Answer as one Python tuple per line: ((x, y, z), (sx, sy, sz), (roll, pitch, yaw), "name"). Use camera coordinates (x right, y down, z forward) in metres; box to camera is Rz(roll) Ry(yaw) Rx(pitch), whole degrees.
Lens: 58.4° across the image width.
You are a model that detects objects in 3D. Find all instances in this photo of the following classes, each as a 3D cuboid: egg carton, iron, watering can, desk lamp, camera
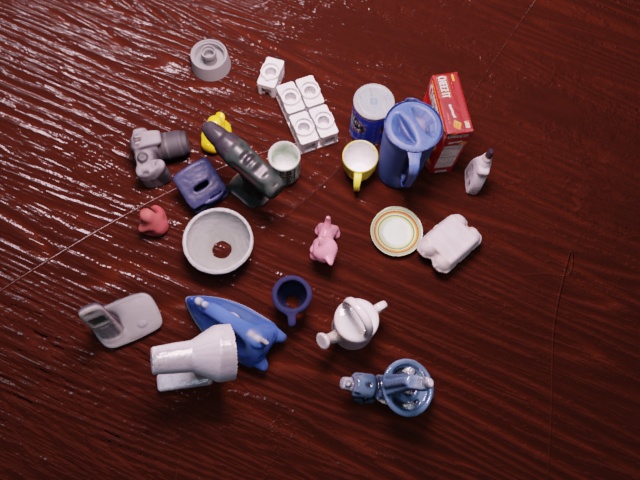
((0.316, 0.007, 1.405), (0.150, 0.069, 0.107), (-40, 77, -14), "egg carton")
((-0.208, 0.184, 1.286), (0.258, 0.141, 0.119), (30, 73, 8), "iron")
((0.075, 0.186, 1.268), (0.101, 0.194, 0.173), (35, 73, 10), "watering can")
((-0.268, 0.258, 1.220), (0.203, 0.213, 0.118), (-9, 71, -5), "desk lamp")
((-0.398, -0.223, 1.440), (0.137, 0.101, 0.143), (-13, 72, -7), "camera")

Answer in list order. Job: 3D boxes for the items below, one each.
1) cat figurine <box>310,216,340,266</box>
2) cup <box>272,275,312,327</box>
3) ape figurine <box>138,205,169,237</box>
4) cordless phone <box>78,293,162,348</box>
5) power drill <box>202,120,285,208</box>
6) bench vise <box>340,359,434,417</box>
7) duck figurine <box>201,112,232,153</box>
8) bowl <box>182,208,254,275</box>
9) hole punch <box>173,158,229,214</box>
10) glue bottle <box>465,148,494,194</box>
((0.013, 0.005, 1.369), (0.067, 0.118, 0.128), (8, 71, 1), "cat figurine")
((-0.064, 0.150, 1.328), (0.091, 0.095, 0.118), (-1, 71, -2), "cup")
((-0.408, -0.049, 1.384), (0.078, 0.092, 0.076), (-40, 77, -14), "ape figurine")
((-0.439, 0.165, 1.260), (0.148, 0.185, 0.094), (-26, 74, -10), "cordless phone")
((-0.182, -0.166, 1.372), (0.229, 0.208, 0.076), (38, 74, 10), "power drill")
((0.153, 0.320, 1.212), (0.207, 0.220, 0.121), (-13, 72, -6), "bench vise")
((-0.270, -0.281, 1.473), (0.077, 0.086, 0.105), (21, 72, 5), "duck figurine")
((-0.242, 0.011, 1.379), (0.167, 0.075, 0.167), (1, 71, -2), "bowl")
((-0.293, -0.134, 1.418), (0.109, 0.091, 0.101), (-35, 76, -13), "hole punch")
((0.398, -0.179, 1.418), (0.037, 0.173, 0.078), (3, 71, -1), "glue bottle")
